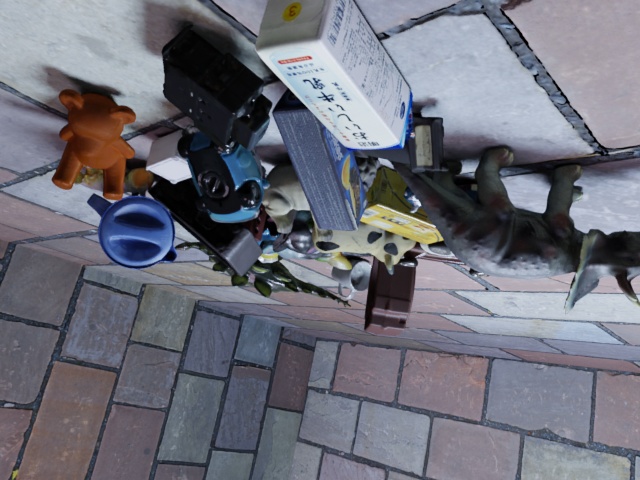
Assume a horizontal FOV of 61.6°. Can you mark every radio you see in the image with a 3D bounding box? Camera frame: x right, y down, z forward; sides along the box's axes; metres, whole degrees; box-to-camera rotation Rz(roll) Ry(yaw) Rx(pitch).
[{"bbox_3d":[-0.224,-0.035,1.055,0.230,0.073,0.131,37,168,14],"label":"radio"}]

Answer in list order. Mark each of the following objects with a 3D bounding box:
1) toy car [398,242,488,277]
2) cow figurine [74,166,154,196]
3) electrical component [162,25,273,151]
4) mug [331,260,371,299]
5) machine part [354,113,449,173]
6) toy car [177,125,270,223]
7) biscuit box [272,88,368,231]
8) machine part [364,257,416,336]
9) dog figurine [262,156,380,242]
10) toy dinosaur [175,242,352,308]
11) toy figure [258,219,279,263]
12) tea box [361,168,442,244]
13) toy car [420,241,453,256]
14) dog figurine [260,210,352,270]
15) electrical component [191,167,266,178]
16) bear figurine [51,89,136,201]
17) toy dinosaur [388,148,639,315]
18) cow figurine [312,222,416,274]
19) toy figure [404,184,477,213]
[{"bbox_3d":[0.243,0.016,1.030,0.202,0.089,0.053,9,168,16],"label":"toy car"},{"bbox_3d":[-0.397,-0.118,1.075,0.167,0.068,0.098,12,171,13],"label":"cow figurine"},{"bbox_3d":[-0.119,-0.167,0.631,0.134,0.058,0.115,39,163,-2],"label":"electrical component"},{"bbox_3d":[0.078,0.102,1.444,0.080,0.109,0.107,17,178,-34],"label":"mug"},{"bbox_3d":[0.099,-0.125,0.693,0.139,0.039,0.084,8,123,41],"label":"machine part"},{"bbox_3d":[-0.141,-0.113,0.824,0.109,0.103,0.161,-7,117,26],"label":"toy car"},{"bbox_3d":[0.006,-0.103,0.699,0.063,0.059,0.202,4,137,26],"label":"biscuit box"},{"bbox_3d":[0.159,0.112,1.223,0.087,0.201,0.201,9,164,3],"label":"machine part"},{"bbox_3d":[-0.012,-0.099,0.838,0.172,0.121,0.190,10,151,-10],"label":"dog figurine"},{"bbox_3d":[-0.147,0.083,1.389,0.471,0.105,0.199,15,-168,-8],"label":"toy dinosaur"},{"bbox_3d":[-0.117,-0.003,1.253,0.082,0.089,0.180,37,157,9],"label":"toy figure"},{"bbox_3d":[0.145,-0.053,0.900,0.169,0.068,0.098,18,164,-25],"label":"tea box"},{"bbox_3d":[0.273,-0.009,0.948,0.202,0.073,0.056,1,157,36],"label":"toy car"},{"bbox_3d":[-0.002,-0.003,1.128,0.219,0.108,0.192,16,162,-30],"label":"dog figurine"},{"bbox_3d":[-0.161,-0.119,0.932,0.119,0.047,0.074,7,164,20],"label":"electrical component"},{"bbox_3d":[-0.353,-0.146,0.842,0.120,0.132,0.196,14,171,-21],"label":"bear figurine"},{"bbox_3d":[0.258,-0.012,0.733,0.405,0.192,0.131,9,162,5],"label":"toy dinosaur"},{"bbox_3d":[0.082,-0.006,0.991,0.195,0.085,0.127,2,123,-2],"label":"cow figurine"},{"bbox_3d":[0.204,-0.061,0.837,0.154,0.064,0.058,13,179,-6],"label":"toy figure"}]
